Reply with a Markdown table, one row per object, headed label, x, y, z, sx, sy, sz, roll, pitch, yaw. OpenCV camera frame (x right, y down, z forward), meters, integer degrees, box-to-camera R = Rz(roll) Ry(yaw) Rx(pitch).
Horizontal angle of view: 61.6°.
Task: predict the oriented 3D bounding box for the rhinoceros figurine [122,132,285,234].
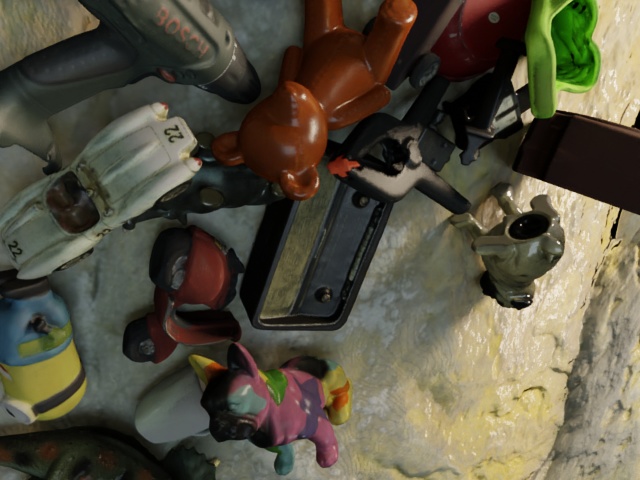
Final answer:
| label | x | y | z | sx | sy | sz | roll | pitch | yaw |
| --- | --- | --- | --- | --- | --- | --- | --- | --- | --- |
| rhinoceros figurine | -0.124 | -0.058 | 0.542 | 0.190 | 0.112 | 0.073 | -13 | 89 | -33 |

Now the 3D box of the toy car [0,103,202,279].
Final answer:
| label | x | y | z | sx | sy | sz | roll | pitch | yaw |
| --- | --- | --- | --- | --- | --- | --- | --- | --- | --- |
| toy car | -0.191 | -0.039 | 0.457 | 0.202 | 0.056 | 0.073 | -32 | 89 | 13 |

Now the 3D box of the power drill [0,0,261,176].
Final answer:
| label | x | y | z | sx | sy | sz | roll | pitch | yaw |
| --- | --- | --- | --- | --- | --- | --- | --- | --- | --- |
| power drill | -0.171 | -0.136 | 0.461 | 0.207 | 0.086 | 0.232 | -24 | 162 | 6 |

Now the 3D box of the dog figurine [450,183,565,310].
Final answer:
| label | x | y | z | sx | sy | sz | roll | pitch | yaw |
| --- | --- | --- | --- | --- | --- | --- | --- | --- | --- |
| dog figurine | 0.283 | 0.039 | 0.741 | 0.121 | 0.172 | 0.190 | -28 | 118 | 5 |

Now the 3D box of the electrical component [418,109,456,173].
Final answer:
| label | x | y | z | sx | sy | sz | roll | pitch | yaw |
| --- | --- | --- | --- | --- | --- | --- | --- | --- | --- |
| electrical component | 0.139 | -0.114 | 0.675 | 0.063 | 0.021 | 0.094 | 21 | 106 | -32 |

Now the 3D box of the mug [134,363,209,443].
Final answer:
| label | x | y | z | sx | sy | sz | roll | pitch | yaw |
| --- | --- | --- | --- | --- | --- | --- | --- | --- | --- |
| mug | -0.173 | 0.216 | 0.689 | 0.107 | 0.081 | 0.109 | -26 | 132 | 5 |

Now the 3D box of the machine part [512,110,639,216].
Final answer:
| label | x | y | z | sx | sy | sz | roll | pitch | yaw |
| --- | --- | --- | --- | --- | --- | --- | --- | --- | --- |
| machine part | 0.347 | -0.090 | 0.655 | 0.201 | 0.202 | 0.087 | -22 | 132 | -69 |

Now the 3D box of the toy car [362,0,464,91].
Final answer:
| label | x | y | z | sx | sy | sz | roll | pitch | yaw |
| --- | --- | --- | --- | --- | --- | --- | --- | --- | --- |
| toy car | 0.117 | -0.246 | 0.536 | 0.053 | 0.089 | 0.202 | -21 | 148 | -55 |

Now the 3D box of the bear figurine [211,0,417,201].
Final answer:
| label | x | y | z | sx | sy | sz | roll | pitch | yaw |
| --- | --- | --- | --- | --- | --- | --- | --- | --- | --- |
| bear figurine | -0.009 | -0.142 | 0.498 | 0.196 | 0.120 | 0.131 | -51 | 164 | -34 |

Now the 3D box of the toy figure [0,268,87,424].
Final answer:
| label | x | y | z | sx | sy | sz | roll | pitch | yaw |
| --- | --- | --- | --- | --- | --- | --- | --- | --- | --- |
| toy figure | -0.299 | 0.115 | 0.569 | 0.089 | 0.082 | 0.180 | -2 | 115 | -21 |

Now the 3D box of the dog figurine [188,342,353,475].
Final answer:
| label | x | y | z | sx | sy | sz | roll | pitch | yaw |
| --- | --- | --- | --- | --- | --- | --- | --- | --- | --- |
| dog figurine | -0.060 | 0.185 | 0.673 | 0.109 | 0.191 | 0.219 | -17 | 124 | 32 |

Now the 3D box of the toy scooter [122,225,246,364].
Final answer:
| label | x | y | z | sx | sy | sz | roll | pitch | yaw |
| --- | --- | --- | --- | --- | --- | --- | --- | --- | --- |
| toy scooter | -0.139 | 0.070 | 0.620 | 0.135 | 0.075 | 0.183 | 13 | 114 | -29 |

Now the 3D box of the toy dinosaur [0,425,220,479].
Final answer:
| label | x | y | z | sx | sy | sz | roll | pitch | yaw |
| --- | --- | --- | --- | --- | --- | --- | --- | --- | --- |
| toy dinosaur | -0.269 | 0.302 | 0.671 | 0.192 | 0.131 | 0.404 | -48 | 122 | -9 |

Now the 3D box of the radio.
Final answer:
| label | x | y | z | sx | sy | sz | roll | pitch | yaw |
| --- | --- | --- | --- | --- | --- | --- | --- | --- | --- |
| radio | -0.001 | -0.002 | 0.642 | 0.131 | 0.073 | 0.229 | 10 | 112 | -29 |

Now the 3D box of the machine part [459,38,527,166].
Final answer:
| label | x | y | z | sx | sy | sz | roll | pitch | yaw |
| --- | --- | --- | --- | --- | --- | --- | --- | --- | --- |
| machine part | 0.189 | -0.150 | 0.592 | 0.084 | 0.039 | 0.138 | -25 | 136 | -62 |

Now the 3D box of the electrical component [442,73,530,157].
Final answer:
| label | x | y | z | sx | sy | sz | roll | pitch | yaw |
| --- | --- | --- | --- | --- | --- | --- | --- | --- | --- |
| electrical component | 0.220 | -0.166 | 0.667 | 0.119 | 0.048 | 0.074 | -37 | 126 | -2 |
